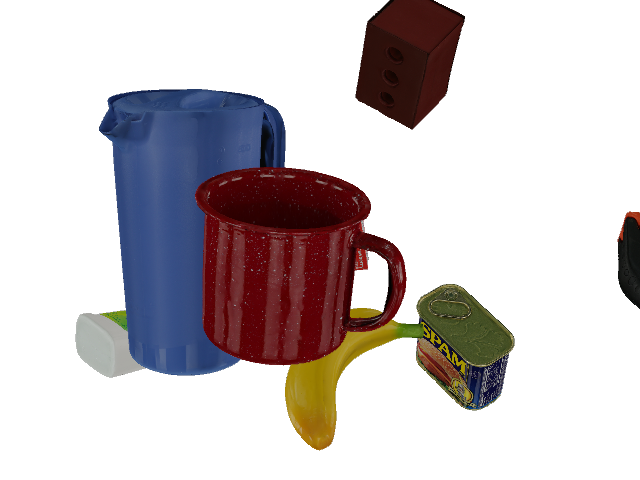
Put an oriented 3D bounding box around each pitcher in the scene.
[{"bbox_3d":[-0.109,-0.012,0.947,0.149,0.243,0.145,2,16,0],"label":"pitcher"}]

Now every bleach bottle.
[{"bbox_3d":[-0.196,0.119,1.442,0.250,0.068,0.103,-11,25,-40],"label":"bleach bottle"}]

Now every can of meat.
[{"bbox_3d":[0.139,0.108,1.057,0.057,0.084,0.102,-28,53,-23],"label":"can of meat"}]

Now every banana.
[{"bbox_3d":[0.014,0.092,0.799,0.070,0.037,0.197,7,24,24],"label":"banana"}]

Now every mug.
[{"bbox_3d":[-0.011,0.016,0.574,0.117,0.081,0.093,11,24,14],"label":"mug"}]

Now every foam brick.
[{"bbox_3d":[0.063,-0.130,0.765,0.053,0.051,0.078,31,-34,17],"label":"foam brick"}]

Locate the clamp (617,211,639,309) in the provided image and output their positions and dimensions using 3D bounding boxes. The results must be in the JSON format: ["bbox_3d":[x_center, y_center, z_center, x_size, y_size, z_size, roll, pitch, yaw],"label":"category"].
[{"bbox_3d":[0.263,0.043,0.709,0.120,0.039,0.171,-2,45,-19],"label":"clamp"}]

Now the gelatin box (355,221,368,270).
[{"bbox_3d":[0.014,-0.007,1.220,0.073,0.089,0.030,-5,29,7],"label":"gelatin box"}]
